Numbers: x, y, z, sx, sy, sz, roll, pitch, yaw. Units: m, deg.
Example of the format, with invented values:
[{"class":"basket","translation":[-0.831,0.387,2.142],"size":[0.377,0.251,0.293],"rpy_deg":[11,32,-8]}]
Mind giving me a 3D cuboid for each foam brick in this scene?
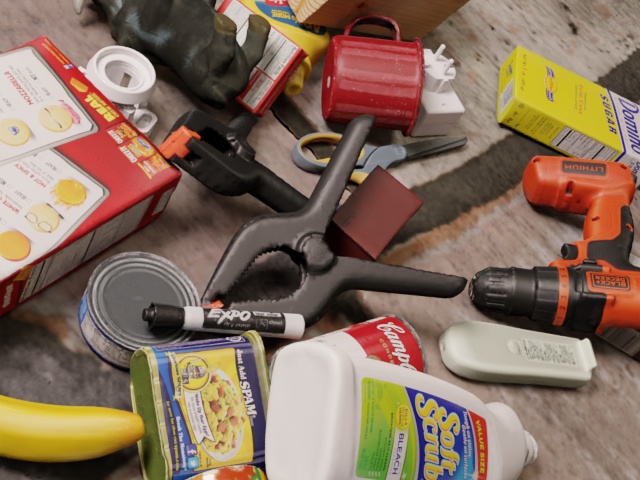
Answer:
[{"class":"foam brick","translation":[0.039,-0.014,0.904],"size":[0.053,0.051,0.078],"rpy_deg":[42,58,1]}]

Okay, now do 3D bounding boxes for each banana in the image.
[{"class":"banana","translation":[-0.212,0.103,0.682],"size":[0.197,0.070,0.037],"rpy_deg":[29,17,-11]}]

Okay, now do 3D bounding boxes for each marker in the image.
[{"class":"marker","translation":[-0.069,0.059,0.773],"size":[0.121,0.020,0.020],"rpy_deg":[7,53,-25]}]

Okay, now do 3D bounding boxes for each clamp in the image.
[{"class":"clamp","translation":[-0.006,0.001,0.837],"size":[0.209,0.036,0.164],"rpy_deg":[-21,82,-15]},{"class":"clamp","translation":[-0.065,-0.059,0.866],"size":[0.120,0.039,0.171],"rpy_deg":[47,20,13]}]

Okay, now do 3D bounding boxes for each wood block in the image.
[{"class":"wood block","translation":[0.055,-0.263,1.043],"size":[0.205,0.091,0.090],"rpy_deg":[-6,66,-53]}]

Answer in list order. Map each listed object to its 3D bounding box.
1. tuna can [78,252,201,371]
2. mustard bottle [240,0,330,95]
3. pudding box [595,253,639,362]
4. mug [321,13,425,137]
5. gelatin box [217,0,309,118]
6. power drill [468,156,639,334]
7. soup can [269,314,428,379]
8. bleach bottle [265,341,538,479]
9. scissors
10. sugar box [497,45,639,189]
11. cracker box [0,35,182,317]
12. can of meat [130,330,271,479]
[{"class":"tuna can","translation":[-0.132,0.053,0.783],"size":[0.086,0.034,0.086],"rpy_deg":[14,50,-18]},{"class":"mustard bottle","translation":[-0.039,-0.215,1.025],"size":[0.096,0.058,0.191],"rpy_deg":[14,50,-31]},{"class":"pudding box","translation":[0.318,0.075,1.003],"size":[0.113,0.039,0.090],"rpy_deg":[32,47,-4]},{"class":"mug","translation":[0.047,-0.157,0.994],"size":[0.081,0.093,0.117],"rpy_deg":[5,76,-8]},{"class":"gelatin box","translation":[-0.066,-0.165,0.959],"size":[0.089,0.073,0.030],"rpy_deg":[38,7,10]},{"class":"power drill","translation":[0.228,0.003,0.982],"size":[0.184,0.057,0.187],"rpy_deg":[7,47,1]},{"class":"soup can","translation":[0.021,0.100,0.805],"size":[0.102,0.069,0.068],"rpy_deg":[-14,63,-34]},{"class":"bleach bottle","translation":[0.074,0.137,0.769],"size":[0.250,0.068,0.102],"rpy_deg":[14,79,-43]},{"class":"scissors","translation":[0.069,-0.064,0.994],"size":[0.201,0.016,0.096],"rpy_deg":[1,57,-27]},{"class":"sugar box","translation":[0.274,-0.131,1.136],"size":[0.176,0.048,0.093],"rpy_deg":[21,48,-10]},{"class":"cracker box","translation":[-0.235,-0.042,0.777],"size":[0.164,0.072,0.213],"rpy_deg":[45,48,9]},{"class":"can of meat","translation":[-0.080,0.118,0.733],"size":[0.083,0.058,0.102],"rpy_deg":[-4,75,-28]}]
